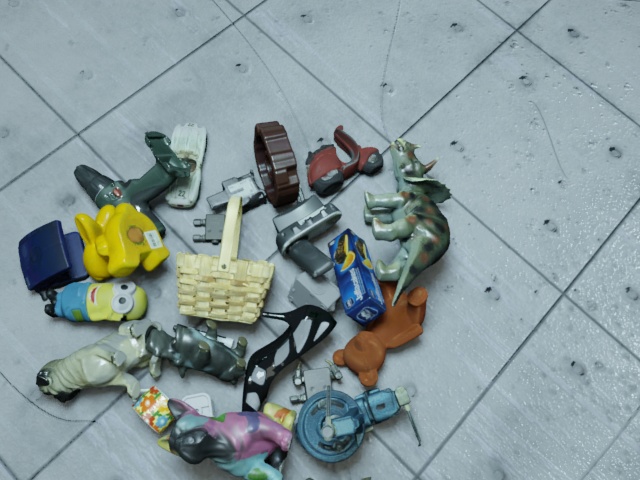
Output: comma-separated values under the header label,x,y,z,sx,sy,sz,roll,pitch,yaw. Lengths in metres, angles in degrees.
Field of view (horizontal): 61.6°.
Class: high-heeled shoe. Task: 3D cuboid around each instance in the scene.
label,x,y,z,sx,sy,sz,roll,pitch,yaw
high-heeled shoe,-0.061,0.238,1.007,0.145,0.086,0.248,13,94,-8

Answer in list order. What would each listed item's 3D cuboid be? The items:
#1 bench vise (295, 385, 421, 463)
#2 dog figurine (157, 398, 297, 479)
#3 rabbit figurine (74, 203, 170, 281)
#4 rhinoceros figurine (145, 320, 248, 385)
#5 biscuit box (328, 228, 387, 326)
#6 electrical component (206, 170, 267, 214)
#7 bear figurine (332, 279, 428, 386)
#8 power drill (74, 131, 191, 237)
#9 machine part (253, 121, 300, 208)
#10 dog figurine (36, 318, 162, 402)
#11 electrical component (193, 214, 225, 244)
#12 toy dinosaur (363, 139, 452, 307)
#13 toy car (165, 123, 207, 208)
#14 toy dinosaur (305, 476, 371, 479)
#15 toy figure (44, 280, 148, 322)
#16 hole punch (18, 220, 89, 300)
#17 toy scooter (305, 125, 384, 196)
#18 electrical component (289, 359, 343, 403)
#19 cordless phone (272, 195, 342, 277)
label,x,y,z,sx,sy,sz,roll,pitch,yaw
bench vise,0.053,0.312,0.928,0.224,0.240,0.129,-11,75,7
dog figurine,-0.155,0.326,0.907,0.219,0.191,0.108,16,94,0
rabbit figurine,-0.402,0.014,1.025,0.162,0.173,0.122,58,35,-1
rhinoceros figurine,-0.223,0.206,0.991,0.190,0.112,0.073,26,35,-23
biscuit box,0.070,0.069,1.046,0.063,0.059,0.203,-37,38,20
electrical component,-0.179,-0.091,1.143,0.119,0.047,0.075,-30,75,-15
bear figurine,0.113,0.171,1.039,0.196,0.131,0.120,-38,48,-21
power drill,-0.373,-0.120,1.077,0.207,0.086,0.232,-42,85,15
machine part,-0.090,-0.156,1.114,0.056,0.179,0.179,-15,72,-14
dog figurine,-0.404,0.214,0.995,0.191,0.172,0.121,-6,105,18
electrical component,-0.219,-0.022,1.128,0.094,0.021,0.063,-1,70,-7
toy dinosaur,0.191,-0.027,1.065,0.192,0.131,0.405,-9,47,1
toy car,-0.288,-0.165,1.155,0.074,0.056,0.201,4,70,-4
toy dinosaur,-0.131,0.467,0.865,0.471,0.198,0.105,-15,69,-13
toy figure,-0.423,0.118,1.027,0.180,0.089,0.082,-4,84,2
hole punch,-0.526,0.033,1.044,0.116,0.092,0.142,-20,76,-9
toy scooter,0.038,-0.184,1.186,0.184,0.075,0.135,-25,74,-17
electrical component,-0.008,0.270,1.029,0.102,0.045,0.078,0,68,-5
cordless phone,-0.001,-0.003,1.061,0.146,0.088,0.184,-31,35,-14
